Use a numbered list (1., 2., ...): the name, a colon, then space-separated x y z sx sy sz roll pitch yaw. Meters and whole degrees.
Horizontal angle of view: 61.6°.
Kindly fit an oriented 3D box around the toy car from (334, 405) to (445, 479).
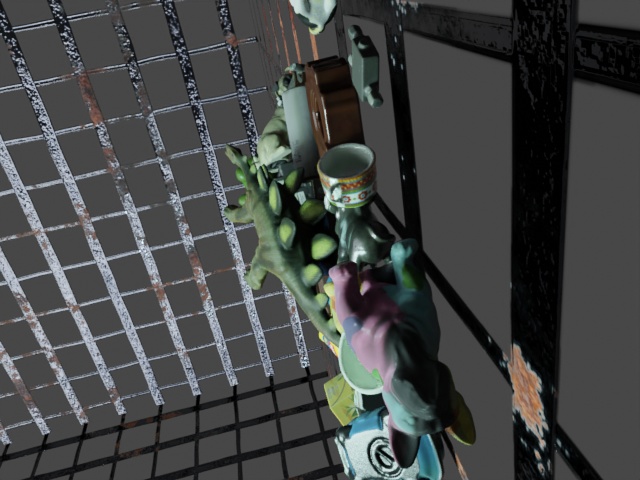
1. toy car: 0.104 0.274 0.725 0.103 0.162 0.109 -7 -108 -50

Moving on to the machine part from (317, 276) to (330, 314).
1. machine part: 0.021 0.047 1.189 0.201 0.087 0.201 -125 21 -76

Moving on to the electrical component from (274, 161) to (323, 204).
1. electrical component: -0.037 -0.112 1.141 0.058 0.134 0.115 133 126 -83

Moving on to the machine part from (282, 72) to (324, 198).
1. machine part: -0.021 -0.195 1.001 0.079 0.079 0.243 157 104 -85

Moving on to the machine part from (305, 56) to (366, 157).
1. machine part: 0.019 -0.180 0.787 0.179 0.056 0.179 169 89 -85

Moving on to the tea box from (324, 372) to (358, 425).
1. tea box: 0.085 0.364 1.112 0.169 0.068 0.098 55 -179 -14

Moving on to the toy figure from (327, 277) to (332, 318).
1. toy figure: 0.053 0.116 0.996 0.180 0.089 0.082 -112 4 -45

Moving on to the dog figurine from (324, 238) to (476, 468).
1. dog figurine: 0.085 0.124 0.586 0.191 0.108 0.219 94 159 -71

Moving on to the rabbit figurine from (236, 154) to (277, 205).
1. rabbit figurine: -0.105 -0.123 1.229 0.170 0.159 0.121 47 126 30

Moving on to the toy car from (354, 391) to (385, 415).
1. toy car: 0.098 0.271 0.996 0.056 0.073 0.201 -115 13 -53

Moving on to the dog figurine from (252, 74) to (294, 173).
1. dog figurine: -0.089 -0.257 1.173 0.121 0.172 0.190 124 126 -69

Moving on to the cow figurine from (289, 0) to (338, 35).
1. cow figurine: -0.020 -0.357 0.710 0.098 0.068 0.167 74 -179 -61

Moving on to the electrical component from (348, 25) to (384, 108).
1. electrical component: 0.050 -0.191 0.593 0.063 0.021 0.094 84 172 -53

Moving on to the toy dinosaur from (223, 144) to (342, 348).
1. toy dinosaur: -0.056 0.008 0.890 0.471 0.105 0.198 60 145 21

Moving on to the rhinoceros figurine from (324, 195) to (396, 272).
1. rhinoceros figurine: 0.051 -0.016 0.755 0.190 0.073 0.112 -114 11 -64

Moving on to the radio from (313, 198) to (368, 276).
1. radio: -0.002 -0.003 0.974 0.230 0.073 0.131 -12 92 65

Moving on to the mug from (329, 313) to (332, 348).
1. mug: 0.059 0.189 1.242 0.110 0.081 0.107 -95 5 -64

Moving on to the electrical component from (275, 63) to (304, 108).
1. electrical component: -0.051 -0.303 1.084 0.102 0.045 0.078 -59 40 31
